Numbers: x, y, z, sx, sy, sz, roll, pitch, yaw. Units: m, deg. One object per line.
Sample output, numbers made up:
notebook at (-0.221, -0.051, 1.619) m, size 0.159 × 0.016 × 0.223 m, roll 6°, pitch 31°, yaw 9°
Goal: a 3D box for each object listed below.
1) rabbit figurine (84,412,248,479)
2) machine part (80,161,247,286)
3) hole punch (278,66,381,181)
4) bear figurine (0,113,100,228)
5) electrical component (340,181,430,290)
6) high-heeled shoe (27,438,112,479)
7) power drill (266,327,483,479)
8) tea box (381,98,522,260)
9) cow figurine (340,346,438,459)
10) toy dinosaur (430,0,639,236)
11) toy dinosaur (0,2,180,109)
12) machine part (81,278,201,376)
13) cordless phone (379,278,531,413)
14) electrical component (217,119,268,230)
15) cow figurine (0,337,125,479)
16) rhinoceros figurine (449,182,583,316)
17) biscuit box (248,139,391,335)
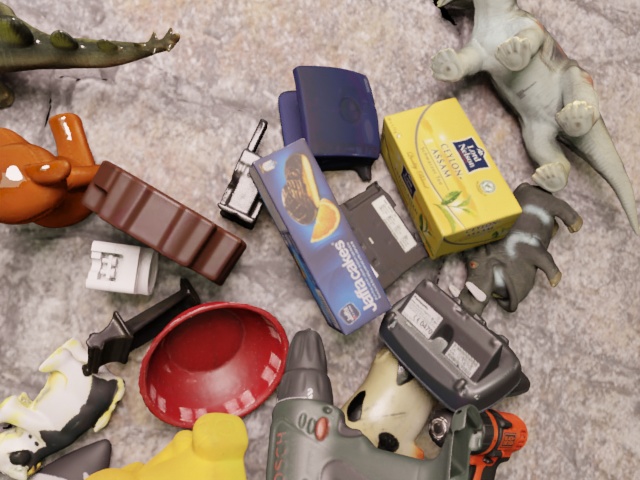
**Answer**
rabbit figurine at (-0.169, 0.252, 0.543) m, size 0.173 × 0.162 × 0.122 m, roll 2°, pitch 67°, yaw -37°
machine part at (-0.159, -0.015, 0.560) m, size 0.179 × 0.179 × 0.056 m, roll 32°, pitch 84°, yaw -4°
hole punch at (0.016, -0.142, 0.635) m, size 0.116 × 0.092 × 0.142 m, roll -8°, pitch 83°, yaw -12°
bear figurine at (-0.292, -0.071, 0.532) m, size 0.120 × 0.196 × 0.132 m, roll -28°, pitch 89°, yaw -6°
electrical component at (0.043, 0.011, 0.640) m, size 0.134 × 0.058 × 0.115 m, roll -33°, pitch 88°, yaw -9°
high-heeled shoe at (-0.303, 0.315, 0.524) m, size 0.086 × 0.145 × 0.248 m, roll 35°, pitch 84°, yaw -5°
power drill at (0.042, 0.187, 0.505) m, size 0.207 × 0.085 × 0.232 m, roll -2°, pitch 56°, yaw 22°
tea box at (0.144, -0.073, 0.625) m, size 0.098 × 0.068 × 0.170 m, roll -18°, pitch 64°, yaw -9°
cow figurine at (0.059, 0.204, 0.613) m, size 0.127 × 0.085 × 0.195 m, roll 34°, pitch 79°, yaw -2°
toy dinosaur at (0.268, -0.196, 0.655) m, size 0.404 × 0.131 × 0.192 m, roll 48°, pitch 51°, yaw -16°
toy dinosaur at (-0.368, -0.206, 0.532) m, size 0.472 × 0.198 × 0.105 m, roll 3°, pitch 88°, yaw -6°
machine part at (-0.189, 0.091, 0.579) m, size 0.039 × 0.084 × 0.139 m, roll 42°, pitch 45°, yaw 17°
cordless phone at (0.168, 0.121, 0.611) m, size 0.147 × 0.184 × 0.088 m, roll 44°, pitch 105°, yaw 37°
electrical component at (-0.074, -0.075, 0.624) m, size 0.048 × 0.075 × 0.119 m, roll 26°, pitch 79°, yaw -5°
cow figurine at (-0.293, 0.198, 0.577) m, size 0.098 × 0.068 × 0.167 m, roll 40°, pitch 82°, yaw -9°
rhinoceros figurine at (0.234, 0.017, 0.657) m, size 0.112 × 0.073 × 0.190 m, roll 34°, pitch 82°, yaw -5°
biscuit box at (-0.001, -0.002, 0.567) m, size 0.063 × 0.059 × 0.202 m, roll -29°, pitch 95°, yaw -11°
